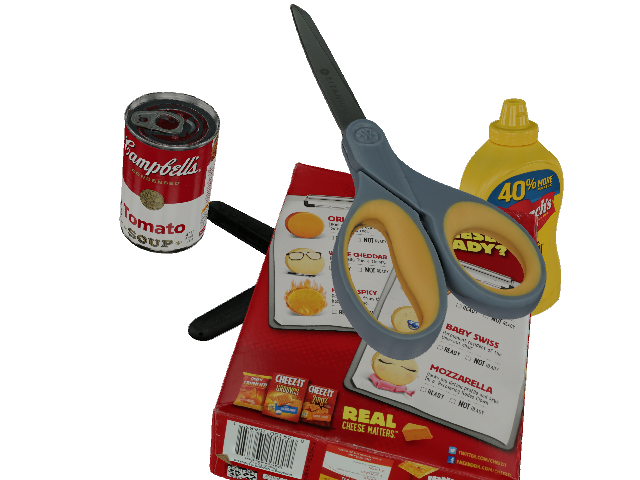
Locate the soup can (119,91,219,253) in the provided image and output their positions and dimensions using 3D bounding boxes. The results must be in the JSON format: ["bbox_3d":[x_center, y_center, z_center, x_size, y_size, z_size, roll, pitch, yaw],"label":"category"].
[{"bbox_3d":[-0.114,-0.049,0.790,0.068,0.102,0.068,7,41,-6],"label":"soup can"}]

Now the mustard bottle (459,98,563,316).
[{"bbox_3d":[0.164,-0.027,0.919,0.096,0.192,0.058,-12,24,-22],"label":"mustard bottle"}]

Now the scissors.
[{"bbox_3d":[0.039,-0.035,0.464,0.096,0.202,0.016,3,-40,-9],"label":"scissors"}]

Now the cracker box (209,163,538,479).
[{"bbox_3d":[0.039,0.059,0.640,0.164,0.072,0.213,13,43,3],"label":"cracker box"}]

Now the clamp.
[{"bbox_3d":[-0.024,0.034,1.016,0.210,0.164,0.036,5,-39,6],"label":"clamp"}]
